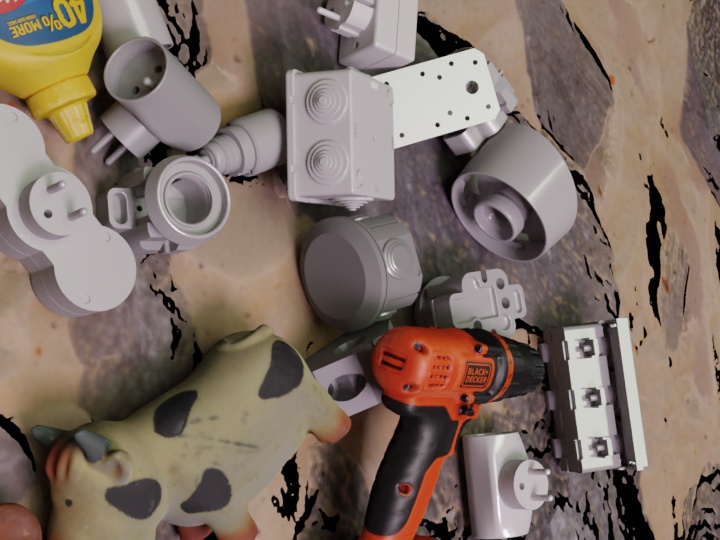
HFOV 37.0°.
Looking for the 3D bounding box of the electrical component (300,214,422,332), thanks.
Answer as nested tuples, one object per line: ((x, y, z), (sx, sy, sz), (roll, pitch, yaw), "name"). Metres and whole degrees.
((0.000, 0.000, 0.753), (0.051, 0.080, 0.080), (-14, 91, -44), "electrical component")

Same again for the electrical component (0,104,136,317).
((-0.180, -0.035, 0.622), (0.052, 0.074, 0.138), (-47, 111, -34), "electrical component")

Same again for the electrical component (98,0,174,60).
((-0.154, -0.175, 0.686), (0.043, 0.043, 0.081), (-26, 98, -38), "electrical component")

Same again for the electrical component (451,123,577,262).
((0.123, -0.058, 0.849), (0.064, 0.099, 0.099), (-46, 110, -27), "electrical component")

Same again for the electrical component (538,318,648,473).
((0.192, 0.105, 0.892), (0.063, 0.079, 0.121), (-5, 85, -17), "electrical component")

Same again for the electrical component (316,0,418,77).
((0.000, -0.191, 0.807), (0.077, 0.047, 0.065), (14, 73, -36), "electrical component")

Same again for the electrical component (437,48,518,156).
((0.084, -0.139, 0.858), (0.057, 0.058, 0.078), (50, 56, -24), "electrical component")

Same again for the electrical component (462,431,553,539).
((0.115, 0.162, 0.812), (0.043, 0.079, 0.077), (0, 82, -38), "electrical component")

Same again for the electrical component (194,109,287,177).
((-0.081, -0.082, 0.729), (0.078, 0.040, 0.040), (-26, 98, -38), "electrical component")

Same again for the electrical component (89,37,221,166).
((-0.136, -0.097, 0.677), (0.079, 0.043, 0.077), (-43, 156, 1), "electrical component")

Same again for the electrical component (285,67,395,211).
((-0.011, -0.091, 0.750), (0.100, 0.048, 0.099), (-1, 90, -69), "electrical component")

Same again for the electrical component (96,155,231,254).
((-0.118, -0.041, 0.682), (0.078, 0.057, 0.058), (-1, 82, -38), "electrical component")

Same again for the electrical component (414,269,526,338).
((0.079, 0.031, 0.822), (0.078, 0.057, 0.058), (-7, 86, -39), "electrical component")
